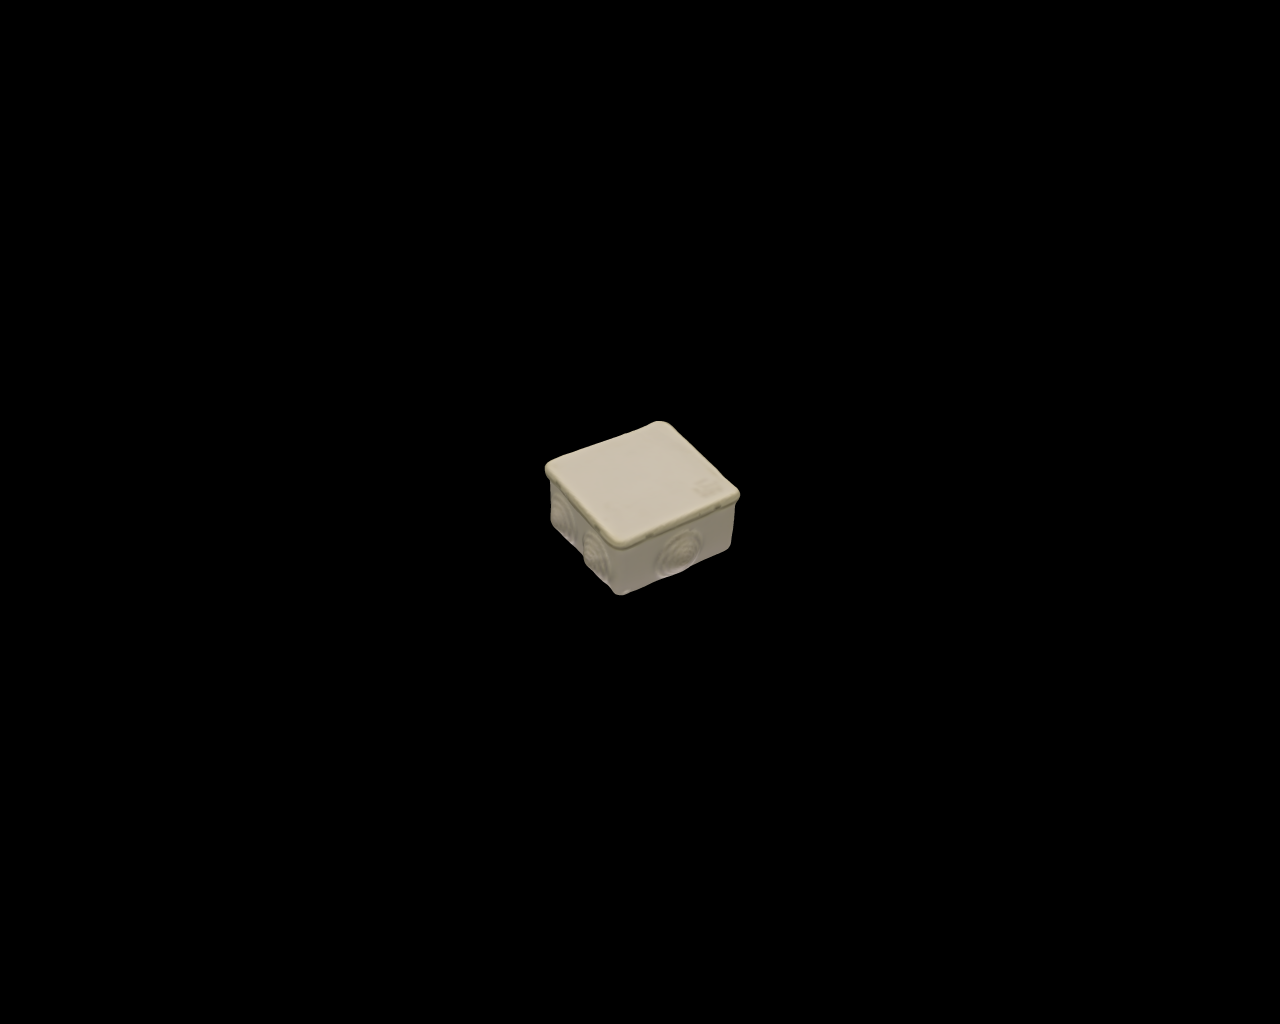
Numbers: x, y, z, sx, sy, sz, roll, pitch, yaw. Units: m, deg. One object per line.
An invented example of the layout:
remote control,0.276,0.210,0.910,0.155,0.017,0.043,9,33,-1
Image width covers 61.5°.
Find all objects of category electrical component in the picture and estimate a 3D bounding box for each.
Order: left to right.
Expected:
electrical component,0.001,-0.003,0.650,0.100,0.048,0.100,-22,45,-23
